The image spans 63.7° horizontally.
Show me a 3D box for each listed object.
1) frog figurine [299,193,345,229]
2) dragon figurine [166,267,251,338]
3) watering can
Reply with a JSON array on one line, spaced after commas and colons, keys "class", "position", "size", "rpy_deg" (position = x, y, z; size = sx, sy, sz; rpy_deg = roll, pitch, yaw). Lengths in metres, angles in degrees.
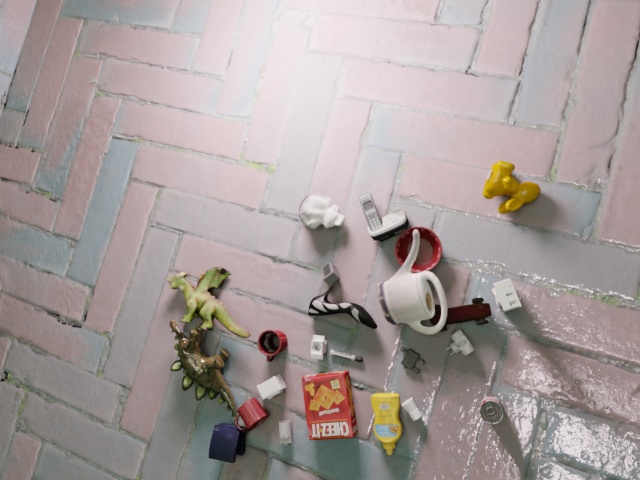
[{"class": "frog figurine", "position": [0.006, -0.095, 1.882], "size": [0.161, 0.120, 0.138], "rpy_deg": [35, 75, 31]}, {"class": "dragon figurine", "position": [-0.419, 0.220, 1.985], "size": [0.411, 0.121, 0.245], "rpy_deg": [11, 77, 17]}, {"class": "watering can", "position": [0.295, 0.153, 1.721], "size": [0.222, 0.104, 0.348], "rpy_deg": [-18, 88, 29]}]
